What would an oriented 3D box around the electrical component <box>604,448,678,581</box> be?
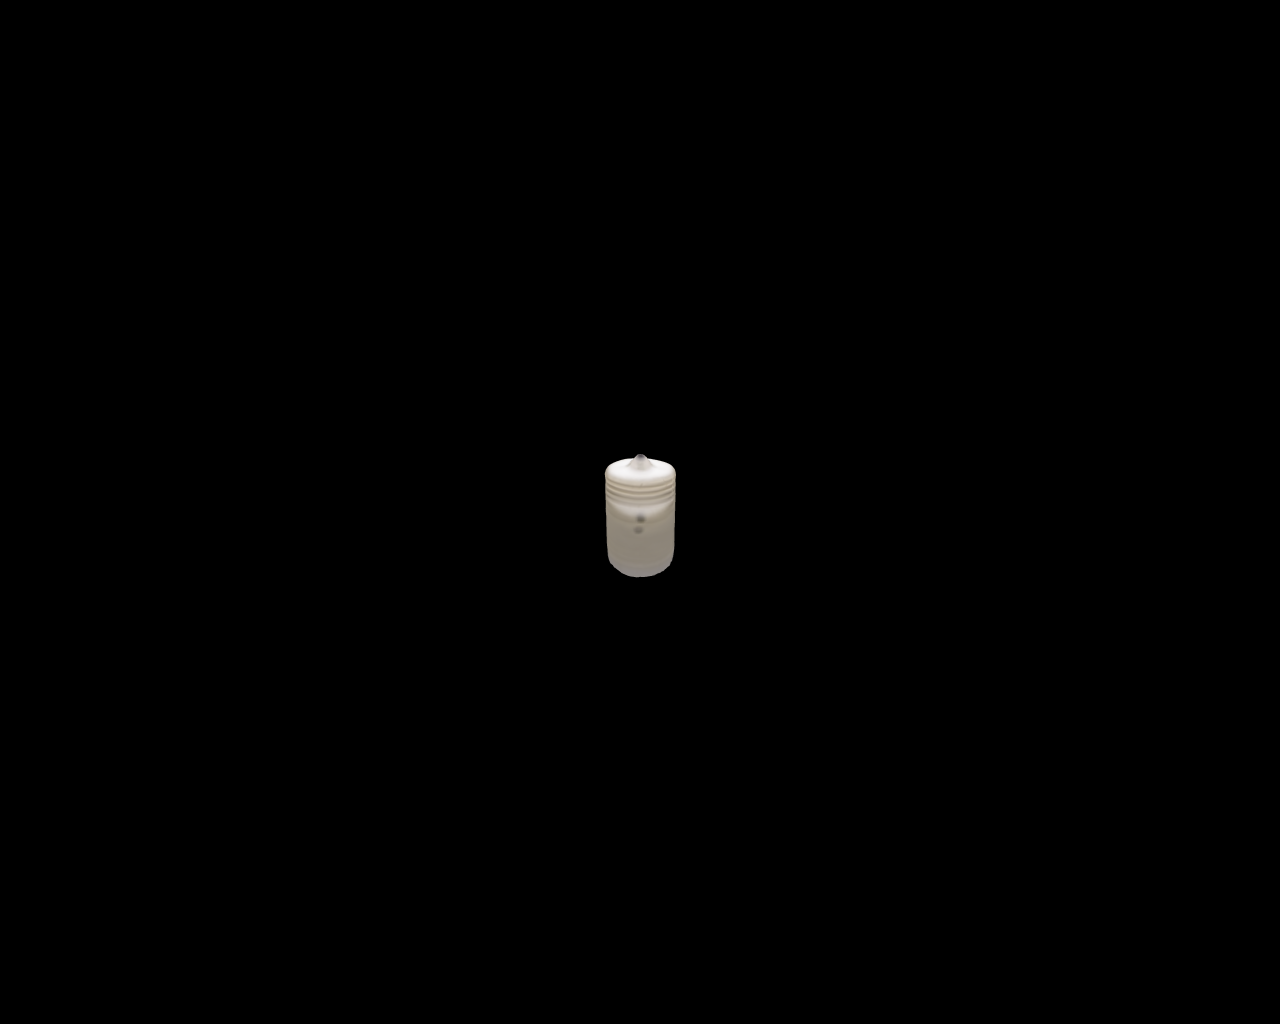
[{"bbox_3d":[0.001,-0.003,0.650,0.043,0.080,0.043,0,37,0],"label":"electrical component"}]
